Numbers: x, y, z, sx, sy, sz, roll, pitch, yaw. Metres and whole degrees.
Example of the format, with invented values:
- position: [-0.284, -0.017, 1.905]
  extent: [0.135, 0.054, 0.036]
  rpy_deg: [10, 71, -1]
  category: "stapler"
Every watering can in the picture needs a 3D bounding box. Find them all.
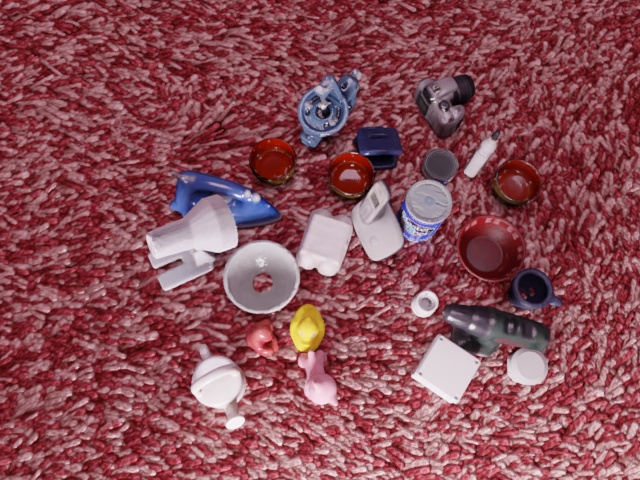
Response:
- position: [-0.200, 0.289, 1.146]
  extent: [0.172, 0.194, 0.101]
  rpy_deg: [40, 75, 9]
  category: "watering can"

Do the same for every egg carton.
- position: [0.012, 0.005, 1.312]
  extent: [0.107, 0.069, 0.150]
  rpy_deg: [17, 72, 2]
  category: "egg carton"

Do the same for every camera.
- position: [0.326, -0.354, 1.426]
  extent: [0.137, 0.101, 0.143]
  rpy_deg: [-25, 75, -10]
  category: "camera"

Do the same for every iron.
- position: [-0.212, -0.101, 1.295]
  extent: [0.258, 0.141, 0.119]
  rpy_deg: [11, 72, 1]
  category: "iron"

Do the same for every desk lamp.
- position: [-0.275, 0.007, 1.220]
  extent: [0.203, 0.213, 0.118]
  rpy_deg: [-26, 75, -10]
  category: "desk lamp"

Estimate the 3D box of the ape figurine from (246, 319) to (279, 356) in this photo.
- position: [-0.123, 0.206, 1.230]
  extent: [0.076, 0.092, 0.078]
  rpy_deg: [15, 72, 2]
  category: "ape figurine"

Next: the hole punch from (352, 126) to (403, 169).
- position: [0.138, -0.232, 1.382]
  extent: [0.108, 0.091, 0.101]
  rpy_deg: [-3, 73, -4]
  category: "hole punch"

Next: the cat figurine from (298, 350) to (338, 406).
- position: [-0.004, 0.289, 1.197]
  extent: [0.067, 0.118, 0.128]
  rpy_deg: [-14, 74, -7]
  category: "cat figurine"

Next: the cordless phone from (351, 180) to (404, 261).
- position: [0.137, -0.045, 1.274]
  extent: [0.094, 0.185, 0.147]
  rpy_deg: [-24, 75, -10]
  category: "cordless phone"

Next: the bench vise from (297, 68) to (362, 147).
- position: [0.020, -0.343, 1.343]
  extent: [0.121, 0.220, 0.207]
  rpy_deg: [20, 73, 3]
  category: "bench vise"

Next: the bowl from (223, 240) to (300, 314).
- position: [-0.128, 0.088, 1.276]
  extent: [0.167, 0.075, 0.167]
  rpy_deg: [1, 72, -3]
  category: "bowl"

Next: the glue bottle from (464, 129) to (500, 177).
- position: [0.389, -0.213, 1.347]
  extent: [0.037, 0.173, 0.078]
  rpy_deg: [33, 74, 8]
  category: "glue bottle"

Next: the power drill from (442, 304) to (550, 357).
- position: [0.346, 0.190, 1.199]
  extent: [0.229, 0.208, 0.075]
  rpy_deg: [10, 72, 0]
  category: "power drill"

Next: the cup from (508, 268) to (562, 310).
- position: [0.475, 0.123, 1.287]
  extent: [0.117, 0.095, 0.092]
  rpy_deg: [26, 73, 5]
  category: "cup"

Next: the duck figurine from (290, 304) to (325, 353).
- position: [-0.027, 0.188, 1.244]
  extent: [0.077, 0.086, 0.104]
  rpy_deg: [3, 72, -2]
  category: "duck figurine"
